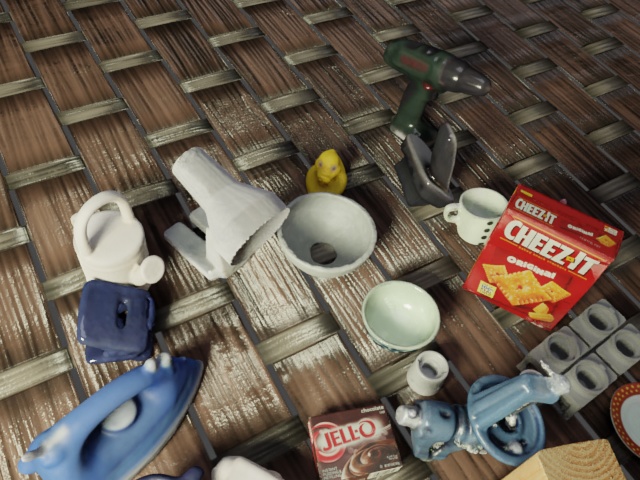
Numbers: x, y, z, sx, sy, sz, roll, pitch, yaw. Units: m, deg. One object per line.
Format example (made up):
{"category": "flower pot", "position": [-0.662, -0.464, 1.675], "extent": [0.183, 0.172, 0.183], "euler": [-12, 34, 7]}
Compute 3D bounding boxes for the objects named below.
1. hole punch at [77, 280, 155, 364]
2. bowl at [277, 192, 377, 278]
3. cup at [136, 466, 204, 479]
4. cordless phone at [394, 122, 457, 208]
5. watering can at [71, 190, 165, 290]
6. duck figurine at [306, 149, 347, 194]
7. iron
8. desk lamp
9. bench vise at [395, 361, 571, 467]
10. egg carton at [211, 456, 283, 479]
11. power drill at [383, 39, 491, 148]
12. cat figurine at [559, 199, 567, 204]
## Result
{"category": "hole punch", "position": [-0.291, 0.115, 0.828], "extent": [0.101, 0.091, 0.108], "euler": [-2, 54, -10]}
{"category": "bowl", "position": [0.009, 0.003, 0.965], "extent": [0.167, 0.075, 0.167], "euler": [4, 53, -5]}
{"category": "cup", "position": [-0.184, 0.326, 0.683], "extent": [0.091, 0.095, 0.118], "euler": [36, 57, 18]}
{"category": "cordless phone", "position": [0.207, -0.160, 1.047], "extent": [0.094, 0.185, 0.147], "euler": [-9, 55, -14]}
{"category": "watering can", "position": [-0.300, 0.007, 0.843], "extent": [0.172, 0.194, 0.101], "euler": [15, 53, 3]}
{"category": "duck figurine", "position": [0.016, -0.131, 1.060], "extent": [0.077, 0.086, 0.104], "euler": [17, 53, 5]}
{"category": "iron", "position": [-0.252, 0.214, 0.728], "extent": [0.118, 0.141, 0.259], "euler": [37, 57, 19]}
{"category": "desk lamp", "position": [-0.153, -0.030, 0.879], "extent": [0.203, 0.213, 0.118], "euler": [37, 57, 19]}
{"category": "bench vise", "position": [0.213, 0.232, 0.732], "extent": [0.208, 0.220, 0.121], "euler": [-11, 55, -15]}
{"category": "egg carton", "position": [-0.079, 0.338, 0.705], "extent": [0.150, 0.069, 0.107], "euler": [25, 54, 11]}
{"category": "power drill", "position": [0.214, -0.284, 1.126], "extent": [0.229, 0.208, 0.076], "euler": [41, 58, 21]}
{"category": "cat figurine", "position": [0.399, -0.027, 1.017], "extent": [0.067, 0.118, 0.128], "euler": [40, 58, 21]}
